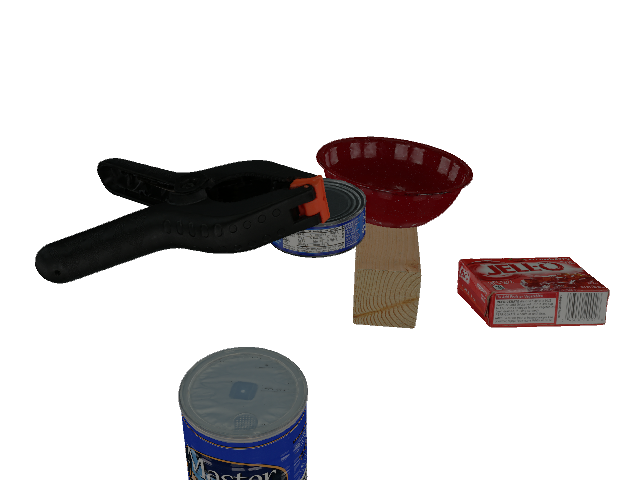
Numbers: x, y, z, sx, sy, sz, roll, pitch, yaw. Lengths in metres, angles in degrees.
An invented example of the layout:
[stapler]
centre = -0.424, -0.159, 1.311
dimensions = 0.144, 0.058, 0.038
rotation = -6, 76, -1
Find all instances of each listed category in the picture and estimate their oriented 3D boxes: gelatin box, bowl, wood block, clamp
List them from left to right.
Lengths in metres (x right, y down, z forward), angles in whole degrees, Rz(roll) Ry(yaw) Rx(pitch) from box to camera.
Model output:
[clamp]
centre = -0.083, -0.013, 0.636
dimensions = 0.172, 0.039, 0.120
rotation = -1, 40, 23
[wood block]
centre = 0.096, 0.039, 1.569
dimensions = 0.091, 0.090, 0.206
rotation = 4, 25, 1
[bowl]
centre = 0.073, -0.055, 1.100
dimensions = 0.162, 0.055, 0.162
rotation = 5, 24, -2
[gelatin box]
centre = 0.150, 0.035, 0.766
dimensions = 0.089, 0.030, 0.073
rotation = 0, 17, -10

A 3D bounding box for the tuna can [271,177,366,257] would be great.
[tuna can]
centre = -0.004, -0.020, 0.903
dimensions = 0.086, 0.034, 0.086
rotation = -2, 29, 1

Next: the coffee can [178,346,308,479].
[coffee can]
centre = -0.061, 0.174, 0.884
dimensions = 0.103, 0.140, 0.103
rotation = 0, 36, 0
